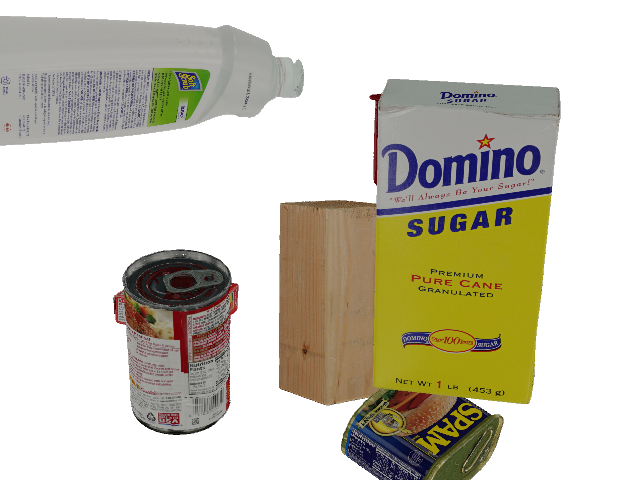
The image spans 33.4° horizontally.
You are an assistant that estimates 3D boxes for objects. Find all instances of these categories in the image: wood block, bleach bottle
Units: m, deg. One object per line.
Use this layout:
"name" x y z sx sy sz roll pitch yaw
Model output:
"wood block" 0.014 0.063 1.157 0.090 0.206 0.091 -4 9 -38
"bleach bottle" -0.138 -0.117 0.803 0.250 0.068 0.103 -2 -37 -17

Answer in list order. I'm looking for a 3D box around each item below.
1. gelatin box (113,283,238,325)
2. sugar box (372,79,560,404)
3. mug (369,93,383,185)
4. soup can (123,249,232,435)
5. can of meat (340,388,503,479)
"gelatin box" -0.128 0.055 0.949 0.089 0.030 0.073 9 20 18
"sugar box" 0.077 0.003 0.583 0.093 0.176 0.048 4 30 10
"mug" 0.100 -0.086 0.950 0.117 0.081 0.093 6 13 22
"soup can" -0.091 0.066 0.693 0.068 0.102 0.068 2 30 -1
"can of meat" 0.078 0.152 0.831 0.084 0.057 0.101 31 39 30
